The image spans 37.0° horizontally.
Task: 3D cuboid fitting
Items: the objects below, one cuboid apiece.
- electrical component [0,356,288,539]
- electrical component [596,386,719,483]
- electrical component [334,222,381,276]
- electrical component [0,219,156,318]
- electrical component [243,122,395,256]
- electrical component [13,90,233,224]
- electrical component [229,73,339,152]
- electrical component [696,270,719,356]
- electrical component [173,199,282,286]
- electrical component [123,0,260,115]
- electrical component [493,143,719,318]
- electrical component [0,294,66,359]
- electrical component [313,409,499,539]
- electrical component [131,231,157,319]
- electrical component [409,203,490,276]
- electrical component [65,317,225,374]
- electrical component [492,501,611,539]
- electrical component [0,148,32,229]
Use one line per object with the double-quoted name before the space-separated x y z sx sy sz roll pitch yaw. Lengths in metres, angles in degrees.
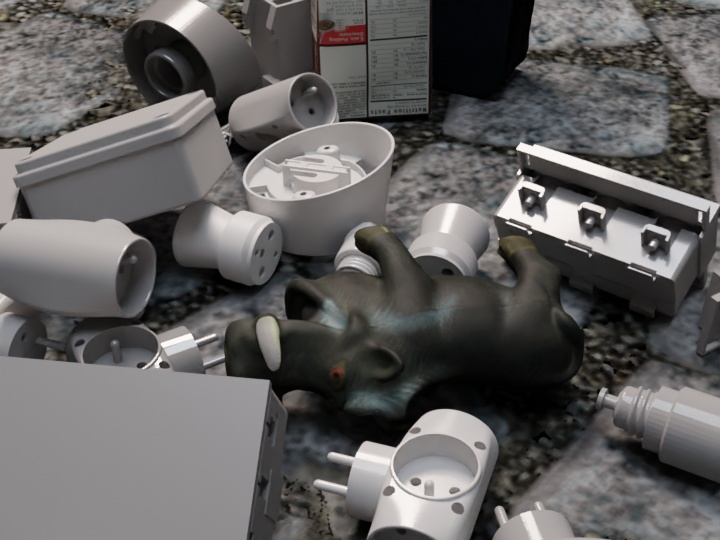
"electrical component" -0.115 0.094 0.490 0.150 0.061 0.089 4 70 7
"electrical component" 0.159 0.078 0.544 0.078 0.040 0.040 18 41 24
"electrical component" 0.000 0.000 0.658 0.035 0.035 0.061 11 43 16
"electrical component" -0.149 -0.006 0.598 0.077 0.043 0.079 9 18 17
"electrical component" -0.027 -0.056 0.708 0.099 0.064 0.099 0 37 0
"electrical component" -0.147 -0.067 0.687 0.109 0.056 0.108 -16 16 9
"electrical component" -0.043 -0.108 0.786 0.079 0.043 0.077 17 -15 -37
"electrical component" 0.235 0.026 0.612 0.081 0.042 0.064 -21 45 -24
"electrical component" -0.082 -0.017 0.673 0.055 0.045 0.045 16 40 21
"electrical component" -0.131 -0.163 0.830 0.099 0.099 0.064 19 47 25
"electrical component" 0.149 -0.023 0.659 0.121 0.078 0.063 23 65 29
"electrical component" -0.202 0.041 0.599 0.079 0.043 0.077 12 39 16
"electrical component" 0.018 0.103 0.510 0.079 0.044 0.077 11 38 16
"electrical component" -0.145 0.005 0.650 0.040 0.040 0.046 -3 42 -2
"electrical component" 0.052 -0.008 0.658 0.045 0.045 0.055 10 38 14
"electrical component" -0.108 0.054 0.579 0.079 0.044 0.077 -20 41 -23
"electrical component" 0.080 0.132 0.468 0.077 0.044 0.079 -4 36 -10
"electrical component" -0.281 -0.023 0.671 0.150 0.061 0.089 -4 37 -4
